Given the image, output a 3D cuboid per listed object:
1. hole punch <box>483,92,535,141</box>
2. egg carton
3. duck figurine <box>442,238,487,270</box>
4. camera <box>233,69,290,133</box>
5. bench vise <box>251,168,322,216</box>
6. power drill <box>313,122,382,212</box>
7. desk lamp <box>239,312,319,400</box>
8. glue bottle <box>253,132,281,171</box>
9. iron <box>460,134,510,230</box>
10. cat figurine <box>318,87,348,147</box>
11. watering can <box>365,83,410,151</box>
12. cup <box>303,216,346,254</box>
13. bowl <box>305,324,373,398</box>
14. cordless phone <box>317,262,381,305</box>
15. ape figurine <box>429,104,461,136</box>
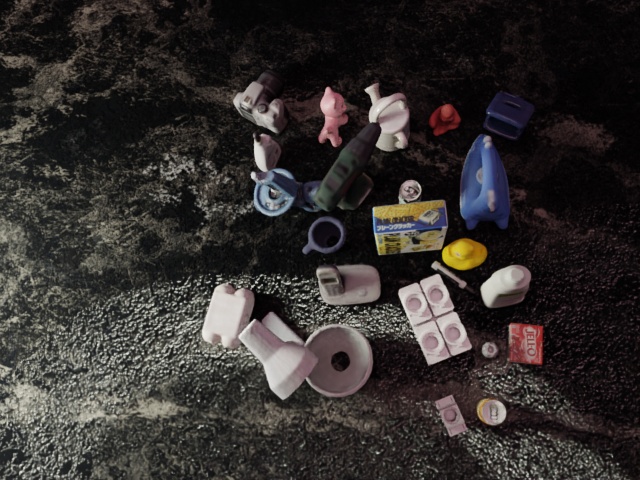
[{"bbox_3d":[0.471,-0.320,1.429,0.108,0.091,0.101,27,81,13],"label":"hole punch"},{"bbox_3d":[-0.224,0.187,1.409,0.107,0.069,0.150,12,78,11],"label":"egg carton"},{"bbox_3d":[0.346,0.027,1.362,0.104,0.086,0.077,-2,76,8],"label":"duck figurine"},{"bbox_3d":[-0.142,-0.381,1.524,0.143,0.101,0.137,30,82,14],"label":"camera"},{"bbox_3d":[-0.077,-0.135,1.392,0.207,0.220,0.121,-21,74,2],"label":"bench vise"},{"bbox_3d":[0.076,-0.158,1.382,0.075,0.208,0.230,35,83,15],"label":"power drill"},{"bbox_3d":[-0.097,0.256,1.300,0.203,0.214,0.118,42,85,15],"label":"desk lamp"},{"bbox_3d":[-0.142,-0.233,1.449,0.037,0.173,0.078,22,80,13],"label":"glue bottle"},{"bbox_3d":[0.399,-0.159,1.373,0.118,0.141,0.258,-1,76,8],"label":"iron"},{"bbox_3d":[0.030,-0.322,1.477,0.067,0.118,0.128,11,78,11],"label":"cat figurine"},{"bbox_3d":[0.166,-0.307,1.415,0.172,0.194,0.101,39,84,15],"label":"watering can"},{"bbox_3d":[0.013,0.005,1.409,0.118,0.095,0.091,-37,74,-2],"label":"cup"},{"bbox_3d":[0.043,0.284,1.346,0.167,0.075,0.167,-2,76,8],"label":"bowl"},{"bbox_3d":[0.065,0.093,1.333,0.147,0.185,0.094,-7,75,6],"label":"cordless phone"},{"bbox_3d":[0.318,-0.313,1.448,0.077,0.092,0.076,17,79,12],"label":"ape figurine"}]
